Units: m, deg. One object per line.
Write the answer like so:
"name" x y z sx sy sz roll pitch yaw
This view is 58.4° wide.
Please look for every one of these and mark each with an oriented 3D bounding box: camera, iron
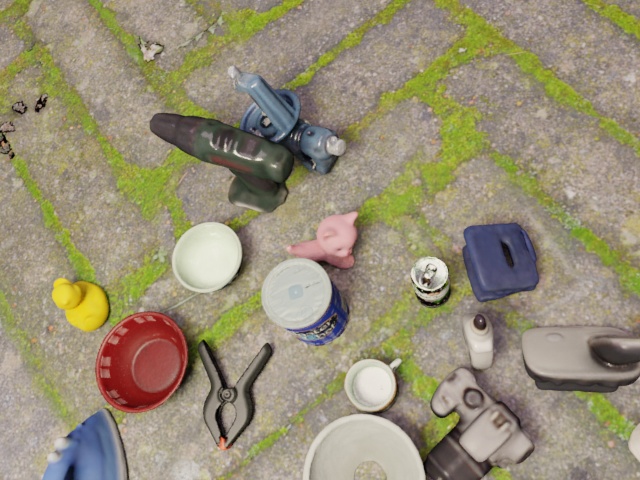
"camera" 0.193 0.266 0.770 0.137 0.101 0.143 -43 66 -5
"iron" -0.368 0.376 0.842 0.118 0.142 0.258 -7 68 11

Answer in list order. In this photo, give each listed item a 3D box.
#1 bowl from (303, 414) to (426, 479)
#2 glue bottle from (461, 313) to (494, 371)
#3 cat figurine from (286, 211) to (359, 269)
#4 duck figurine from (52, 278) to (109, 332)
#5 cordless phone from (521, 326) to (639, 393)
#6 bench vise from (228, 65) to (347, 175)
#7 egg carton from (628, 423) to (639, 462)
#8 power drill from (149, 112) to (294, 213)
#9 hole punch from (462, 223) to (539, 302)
"bowl" 0.064 0.329 0.791 0.167 0.075 0.167 -5 69 12
"glue bottle" 0.215 0.128 0.776 0.037 0.173 0.078 -12 67 9
"cat figurine" 0.008 0.003 0.904 0.127 0.118 0.067 -16 67 7
"duck figurine" -0.420 0.107 0.986 0.077 0.086 0.104 -41 66 -4
"cordless phone" 0.341 0.140 0.734 0.147 0.185 0.094 -5 69 12
"bench vise" -0.054 -0.208 0.942 0.207 0.220 0.121 6 71 16
"egg carton" 0.476 0.251 0.724 0.150 0.069 0.107 -40 66 -3
"power drill" -0.141 -0.125 0.938 0.229 0.209 0.076 14 74 18
"hole punch" 0.267 0.026 0.847 0.101 0.091 0.108 -15 67 8
